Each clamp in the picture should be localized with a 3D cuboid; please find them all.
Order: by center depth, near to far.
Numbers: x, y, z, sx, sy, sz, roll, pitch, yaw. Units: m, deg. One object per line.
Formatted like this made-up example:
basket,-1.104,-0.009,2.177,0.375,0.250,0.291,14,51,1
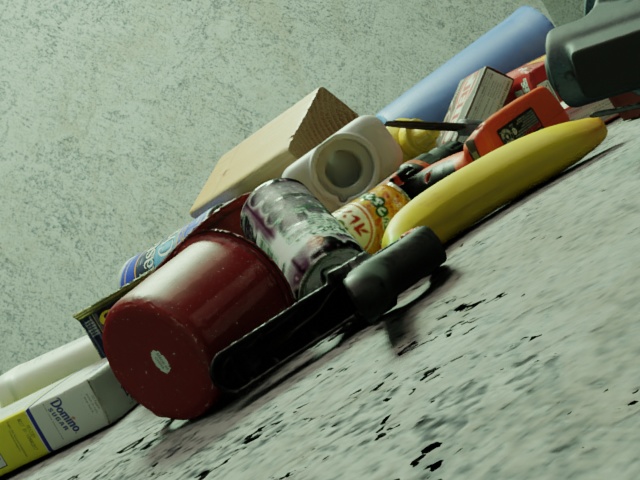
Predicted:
clamp,0.027,0.025,0.584,0.120,0.039,0.171,-24,7,45

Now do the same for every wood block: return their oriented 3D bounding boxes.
wood block,-0.038,-0.065,1.110,0.207,0.090,0.090,-26,32,53

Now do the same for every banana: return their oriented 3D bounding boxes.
banana,0.111,-0.030,0.731,0.197,0.037,0.070,-32,20,-22

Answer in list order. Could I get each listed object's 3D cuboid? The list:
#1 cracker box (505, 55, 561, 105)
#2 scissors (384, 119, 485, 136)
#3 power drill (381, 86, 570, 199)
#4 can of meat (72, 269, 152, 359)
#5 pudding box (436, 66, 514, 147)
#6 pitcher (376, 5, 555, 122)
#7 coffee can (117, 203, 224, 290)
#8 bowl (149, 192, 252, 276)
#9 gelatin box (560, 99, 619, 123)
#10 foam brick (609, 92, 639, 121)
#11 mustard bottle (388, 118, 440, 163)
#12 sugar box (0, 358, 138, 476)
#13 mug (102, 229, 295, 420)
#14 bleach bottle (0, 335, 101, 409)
cracker box,0.291,-0.187,1.121,0.213,0.072,0.164,-30,4,-7
scissors,0.156,-0.106,0.974,0.096,0.016,0.201,-12,-9,40
power drill,0.118,-0.059,0.888,0.184,0.057,0.188,-38,5,-39
can of meat,-0.146,0.074,0.913,0.102,0.084,0.057,-31,4,-14
pudding box,0.152,-0.117,1.100,0.090,0.039,0.113,171,120,-82
pitcher,0.192,-0.177,1.346,0.243,0.145,0.149,-33,-27,-4
coffee can,-0.127,0.036,1.104,0.141,0.103,0.102,-29,4,35
bowl,-0.078,0.041,0.817,0.162,0.055,0.162,-45,-12,-13
gelatin box,0.228,-0.110,0.915,0.089,0.030,0.073,-29,5,13
foam brick,0.259,-0.133,0.809,0.078,0.051,0.053,-31,5,-11
mustard bottle,0.063,-0.085,1.149,0.096,0.058,0.192,-38,6,-37
sugar box,-0.218,0.144,0.856,0.176,0.048,0.093,-24,6,23
mug,-0.077,0.061,0.636,0.081,0.093,0.117,-42,-19,-50
bleach bottle,-0.167,0.095,0.984,0.251,0.068,0.102,-28,4,-2
